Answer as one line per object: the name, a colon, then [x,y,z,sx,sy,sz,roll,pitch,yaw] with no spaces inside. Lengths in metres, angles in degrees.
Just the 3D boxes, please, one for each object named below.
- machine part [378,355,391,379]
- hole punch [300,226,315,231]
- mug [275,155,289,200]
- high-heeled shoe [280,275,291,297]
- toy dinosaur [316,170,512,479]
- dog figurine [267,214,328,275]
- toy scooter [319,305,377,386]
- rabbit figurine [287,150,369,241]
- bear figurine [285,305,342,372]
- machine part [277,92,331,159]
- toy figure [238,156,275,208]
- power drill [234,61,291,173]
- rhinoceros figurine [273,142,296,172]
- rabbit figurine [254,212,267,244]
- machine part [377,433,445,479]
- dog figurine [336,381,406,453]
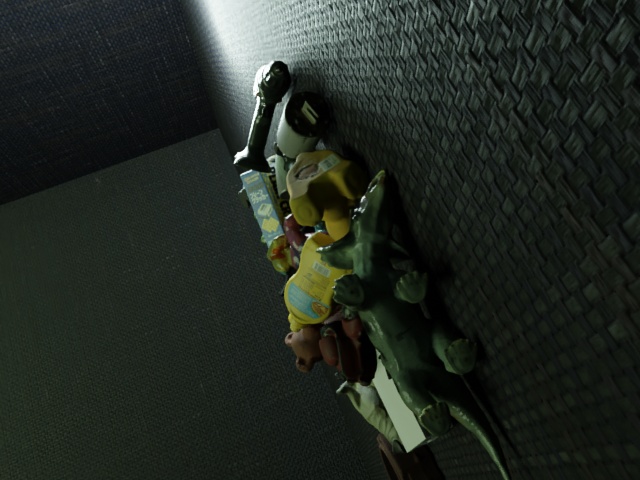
machine part: [0.122,0.147,0.860,0.039,0.084,0.139,26,-132,-61]
hole punch: [-0.002,-0.004,1.166,0.116,0.092,0.142,62,166,17]
mug: [-0.062,-0.152,1.216,0.109,0.081,0.107,62,-165,-80]
high-heeled shoe: [-0.002,0.068,1.237,0.249,0.145,0.086,-11,129,44]
toy dinosaur: [0.114,0.118,0.707,0.404,0.131,0.192,64,-176,-2]
dog figurine: [0.012,0.050,1.014,0.219,0.108,0.191,51,134,21]
toy scooter: [0.051,0.189,0.905,0.183,0.075,0.135,115,146,-59]
rabbit figurine: [0.017,-0.052,0.865,0.173,0.122,0.163,51,174,-32]
bear figurine: [0.022,0.162,1.059,0.120,0.196,0.131,-119,12,-54]
machine part: [-0.032,-0.191,0.918,0.243,0.079,0.079,158,90,-82]
toy figure: [-0.137,-0.152,1.376,0.082,0.180,0.089,6,122,37]
power drill: [-0.111,-0.239,1.043,0.232,0.086,0.207,-122,41,-73]
rhinoceros figurine: [-0.042,-0.147,1.093,0.190,0.073,0.111,-123,13,-50]
rabbit figurine: [-0.090,-0.057,1.428,0.170,0.159,0.121,42,146,37]
machine part: [0.206,0.523,1.180,0.202,0.087,0.200,-134,23,-70]
dog figurine: [0.145,0.358,1.166,0.190,0.121,0.172,49,-158,10]
